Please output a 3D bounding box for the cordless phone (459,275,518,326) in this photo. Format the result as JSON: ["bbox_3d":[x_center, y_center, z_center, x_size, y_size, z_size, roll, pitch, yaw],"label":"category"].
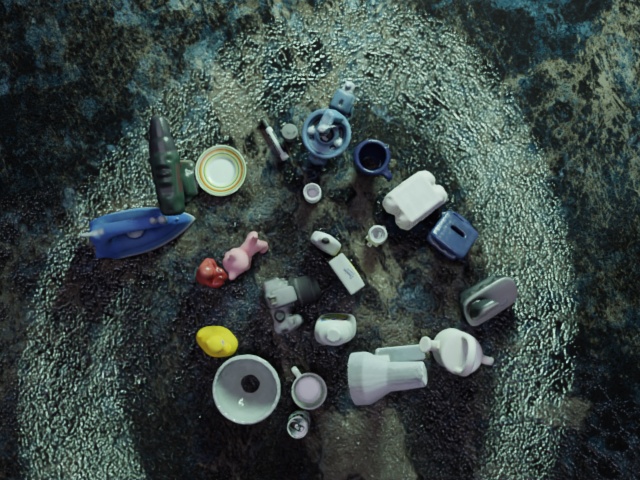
[{"bbox_3d":[0.416,0.146,1.370,0.147,0.185,0.094,-34,86,-2],"label":"cordless phone"}]

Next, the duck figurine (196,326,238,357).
[{"bbox_3d":[-0.260,0.255,1.416,0.104,0.086,0.077,23,87,2],"label":"duck figurine"}]

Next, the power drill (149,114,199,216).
[{"bbox_3d":[-0.356,-0.167,1.383,0.075,0.208,0.230,-9,86,0],"label":"power drill"}]

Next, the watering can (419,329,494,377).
[{"bbox_3d":[0.324,0.270,1.358,0.173,0.194,0.101,-8,86,0],"label":"watering can"}]

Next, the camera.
[{"bbox_3d":[-0.063,0.149,1.415,0.137,0.101,0.143,-18,86,-1],"label":"camera"}]

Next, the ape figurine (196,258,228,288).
[{"bbox_3d":[-0.275,0.083,1.425,0.076,0.092,0.078,-8,86,0],"label":"ape figurine"}]

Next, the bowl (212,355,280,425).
[{"bbox_3d":[-0.177,0.364,1.414,0.167,0.074,0.167,0,86,0],"label":"bowl"}]

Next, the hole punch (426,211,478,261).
[{"bbox_3d":[0.332,-0.015,1.428,0.108,0.091,0.101,38,87,3],"label":"hole punch"}]

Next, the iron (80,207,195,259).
[{"bbox_3d":[-0.448,-0.032,1.408,0.258,0.141,0.119,-14,86,-1],"label":"iron"}]

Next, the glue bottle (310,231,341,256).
[{"bbox_3d":[0.013,0.005,1.387,0.078,0.173,0.037,29,87,3],"label":"glue bottle"}]

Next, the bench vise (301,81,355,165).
[{"bbox_3d":[0.019,-0.297,1.384,0.121,0.219,0.207,7,86,1],"label":"bench vise"}]

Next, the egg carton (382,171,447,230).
[{"bbox_3d":[0.238,-0.102,1.445,0.150,0.069,0.107,-38,87,-2],"label":"egg carton"}]

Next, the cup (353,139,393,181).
[{"bbox_3d":[0.137,-0.190,1.439,0.092,0.095,0.118,-42,87,-2],"label":"cup"}]

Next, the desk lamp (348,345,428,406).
[{"bbox_3d":[0.163,0.310,1.347,0.203,0.213,0.118,-7,86,0],"label":"desk lamp"}]

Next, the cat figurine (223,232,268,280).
[{"bbox_3d":[-0.192,0.037,1.414,0.067,0.117,0.128,40,87,3],"label":"cat figurine"}]
